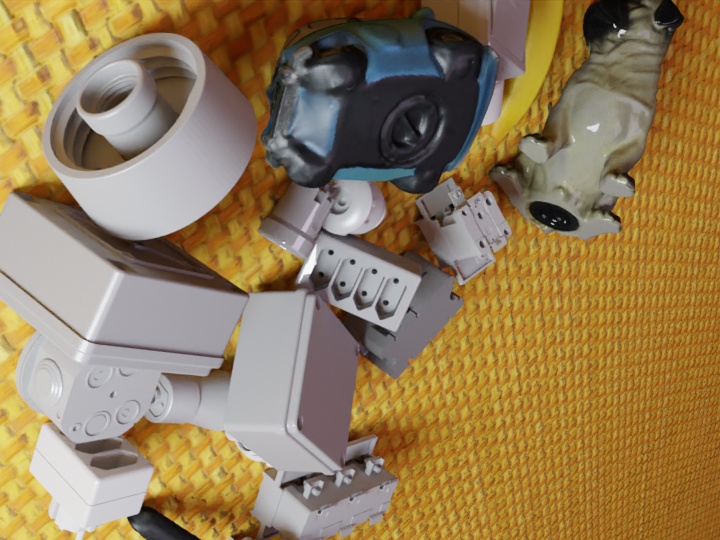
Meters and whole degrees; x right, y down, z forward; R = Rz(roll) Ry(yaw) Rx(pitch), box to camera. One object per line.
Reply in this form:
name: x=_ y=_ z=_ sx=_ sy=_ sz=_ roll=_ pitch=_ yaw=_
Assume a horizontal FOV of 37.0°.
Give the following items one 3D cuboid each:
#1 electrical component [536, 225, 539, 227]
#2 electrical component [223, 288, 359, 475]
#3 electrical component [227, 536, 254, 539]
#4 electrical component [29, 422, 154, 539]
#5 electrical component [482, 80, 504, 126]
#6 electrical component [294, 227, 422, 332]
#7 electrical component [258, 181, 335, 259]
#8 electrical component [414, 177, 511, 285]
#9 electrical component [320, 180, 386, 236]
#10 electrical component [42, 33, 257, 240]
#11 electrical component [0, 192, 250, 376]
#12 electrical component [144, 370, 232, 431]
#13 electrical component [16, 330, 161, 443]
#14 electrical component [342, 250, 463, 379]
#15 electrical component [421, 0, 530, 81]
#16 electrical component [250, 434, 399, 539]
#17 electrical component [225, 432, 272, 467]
electrical component: x=0.196 y=-0.057 z=1.034 sx=0.078 sy=0.040 sz=0.040 roll=-23 pitch=135 yaw=-40
electrical component: x=-0.048 y=0.083 z=0.790 sx=0.108 sy=0.056 sz=0.108 roll=55 pitch=38 yaw=-58
electrical component: x=-0.103 y=0.268 z=0.935 sx=0.066 sy=0.048 sz=0.055 roll=-50 pitch=139 yaw=-9
electrical component: x=-0.182 y=0.146 z=0.710 sx=0.047 sy=0.066 sz=0.076 roll=-4 pitch=122 yaw=-51
electrical component: x=0.090 y=-0.147 z=0.824 sx=0.040 sy=0.040 sz=0.078 roll=-33 pitch=140 yaw=-31
electrical component: x=0.000 y=0.000 z=0.816 sx=0.075 sy=0.083 sz=0.047 roll=-80 pitch=-166 yaw=-75
electrical component: x=-0.043 y=-0.037 z=0.753 sx=0.046 sy=0.040 sz=0.040 roll=-60 pitch=147 yaw=-5
electrical component: x=0.086 y=-0.034 z=0.883 sx=0.042 sy=0.064 sz=0.081 roll=-35 pitch=101 yaw=-29
electrical component: x=-0.002 y=-0.047 z=0.793 sx=0.048 sy=0.048 sz=0.062 roll=-62 pitch=154 yaw=9
electrical component: x=-0.116 y=-0.077 z=0.569 sx=0.108 sy=0.108 sz=0.060 roll=-48 pitch=140 yaw=-11
electrical component: x=-0.139 y=0.009 z=0.609 sx=0.109 sy=0.109 sz=0.056 roll=14 pitch=104 yaw=-55
electrical component: x=-0.122 y=0.091 z=0.763 sx=0.065 sy=0.044 sz=0.044 roll=11 pitch=109 yaw=-49
electrical component: x=-0.168 y=0.065 z=0.671 sx=0.080 sy=0.051 sz=0.080 roll=-32 pitch=140 yaw=-32
electrical component: x=0.033 y=0.034 z=0.893 sx=0.089 sy=0.056 sz=0.050 roll=-47 pitch=146 yaw=-14
electrical component: x=0.081 y=-0.170 z=0.737 sx=0.062 sy=0.061 sz=0.096 roll=19 pitch=69 yaw=-56
electrical component: x=-0.028 y=0.199 z=0.952 sx=0.121 sy=0.063 sz=0.078 roll=-9 pitch=125 yaw=-48
electrical component: x=-0.079 y=0.129 z=0.847 sx=0.062 sy=0.048 sz=0.048 roll=22 pitch=101 yaw=-49
